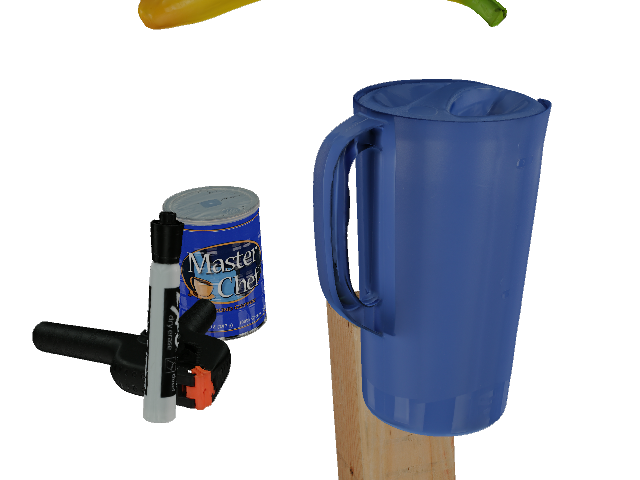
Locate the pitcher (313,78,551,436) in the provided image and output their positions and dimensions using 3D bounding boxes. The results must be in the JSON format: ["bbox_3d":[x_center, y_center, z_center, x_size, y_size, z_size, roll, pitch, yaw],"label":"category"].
[{"bbox_3d":[0.077,0.013,0.753,0.149,0.243,0.145,4,20,9],"label":"pitcher"}]

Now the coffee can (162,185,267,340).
[{"bbox_3d":[-0.113,0.023,1.154,0.103,0.140,0.103,-2,23,1],"label":"coffee can"}]

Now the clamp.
[{"bbox_3d":[-0.124,0.088,0.871,0.164,0.036,0.210,-11,16,-32],"label":"clamp"}]

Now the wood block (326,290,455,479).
[{"bbox_3d":[0.065,0.154,0.975,0.090,0.206,0.091,-8,18,-15],"label":"wood block"}]

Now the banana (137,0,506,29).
[{"bbox_3d":[0.000,-0.146,0.576,0.197,0.069,0.037,-4,-41,-8],"label":"banana"}]

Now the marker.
[{"bbox_3d":[-0.089,0.044,0.607,0.020,0.121,0.020,4,10,-1],"label":"marker"}]
